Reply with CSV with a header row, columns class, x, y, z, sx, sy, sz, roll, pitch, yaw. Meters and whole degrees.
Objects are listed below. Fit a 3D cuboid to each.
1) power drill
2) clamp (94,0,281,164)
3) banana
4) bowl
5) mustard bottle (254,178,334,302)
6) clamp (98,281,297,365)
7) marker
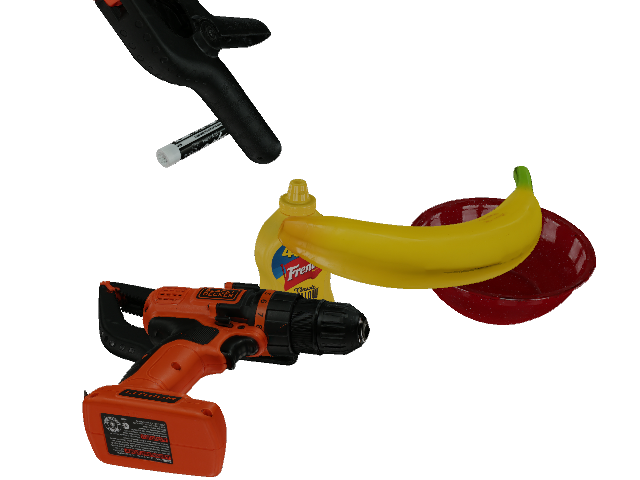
class,x,y,z,sx,sy,sz,roll,pitch,yaw
power drill,-0.072,0.094,0.780,0.185,0.057,0.187,1,25,19
clamp,-0.082,-0.121,0.717,0.039,0.120,0.171,-30,-27,28
banana,0.070,0.000,0.646,0.197,0.037,0.070,-12,45,-33
bowl,0.154,0.025,0.932,0.162,0.055,0.162,2,33,-2
mustard bottle,-0.028,0.022,1.205,0.096,0.192,0.058,-12,29,-26
clamp,-0.136,0.094,1.017,0.164,0.036,0.210,-21,41,-32
marker,-0.107,-0.103,1.034,0.120,0.020,0.020,-34,21,-37
